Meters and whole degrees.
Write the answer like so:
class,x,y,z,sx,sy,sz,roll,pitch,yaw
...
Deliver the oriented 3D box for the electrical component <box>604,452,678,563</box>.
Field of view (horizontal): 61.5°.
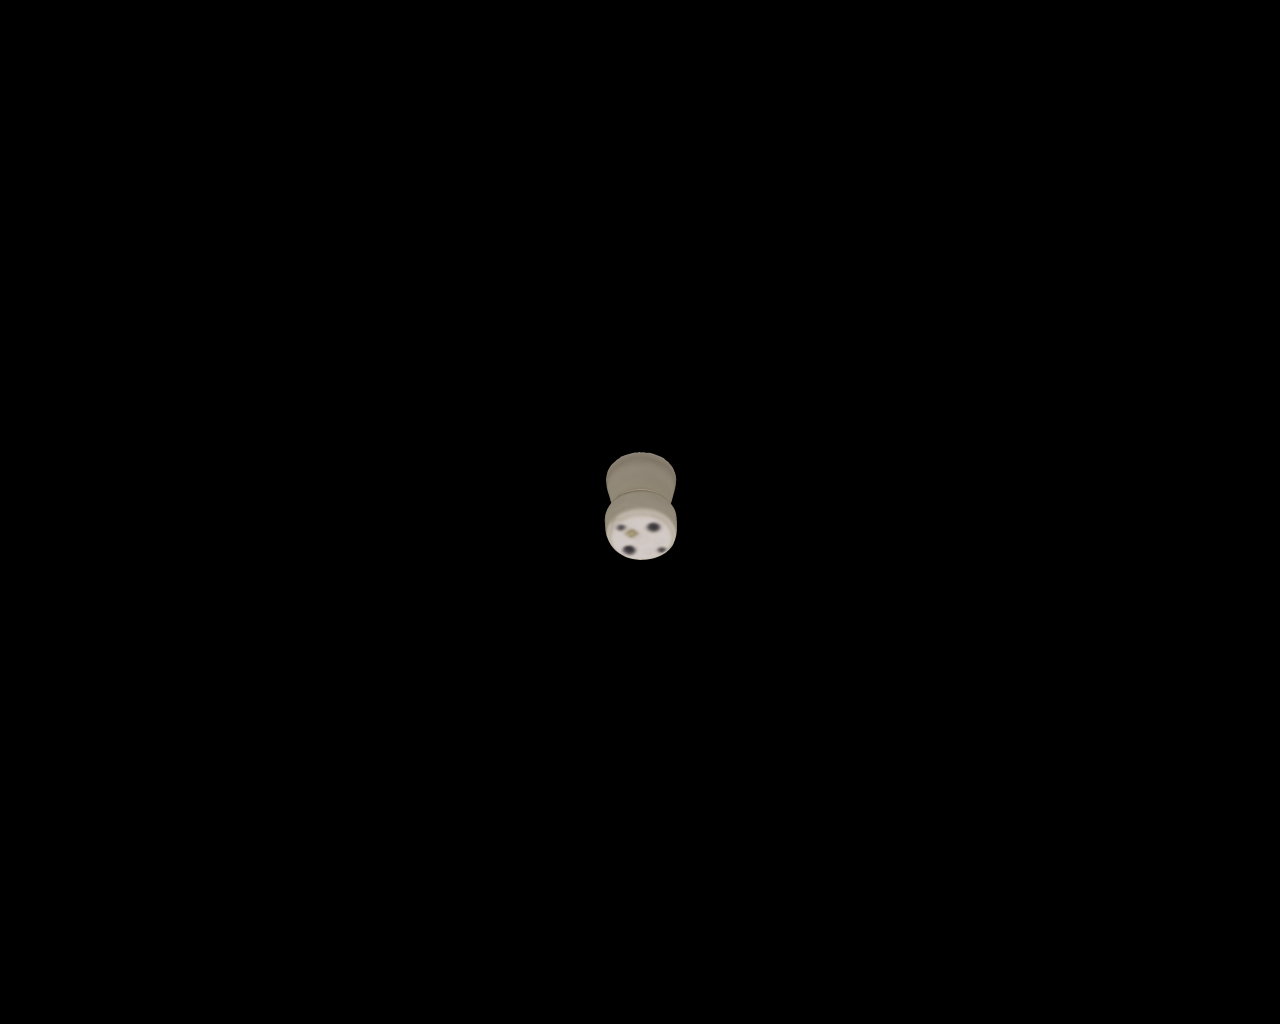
class,x,y,z,sx,sy,sz,roll,pitch,yaw
electrical component,0.001,-0.003,0.650,0.045,0.044,0.055,0,43,0
